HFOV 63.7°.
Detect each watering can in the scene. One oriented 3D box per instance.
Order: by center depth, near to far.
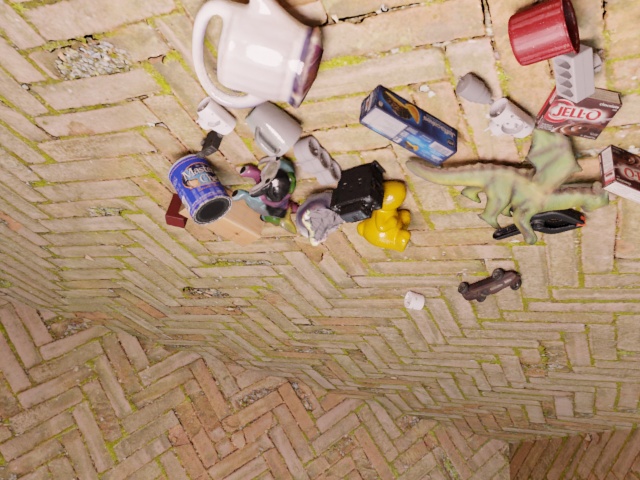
[{"bbox_3d":[-0.100,-0.348,0.860,0.224,0.106,0.339,15,140,-7],"label":"watering can"}]

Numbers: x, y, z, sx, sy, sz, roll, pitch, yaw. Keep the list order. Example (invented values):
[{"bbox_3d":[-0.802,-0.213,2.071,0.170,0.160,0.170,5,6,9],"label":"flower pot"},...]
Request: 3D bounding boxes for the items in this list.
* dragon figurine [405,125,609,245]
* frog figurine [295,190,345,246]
[{"bbox_3d":[0.407,-0.139,1.063,0.409,0.125,0.237,26,127,-6],"label":"dragon figurine"},{"bbox_3d":[0.004,-0.065,1.296,0.122,0.161,0.136,27,105,-6],"label":"frog figurine"}]
